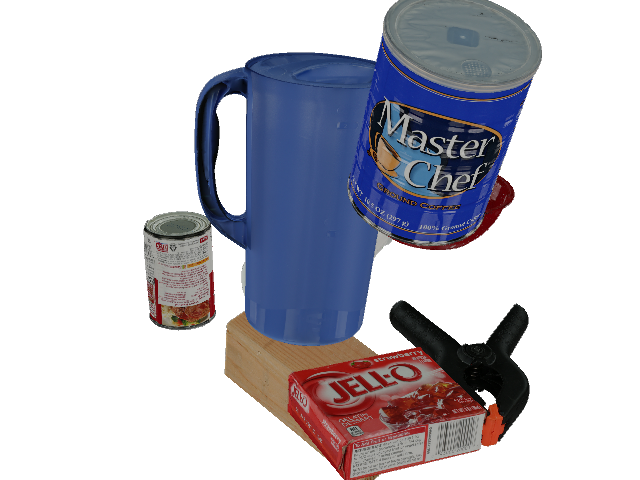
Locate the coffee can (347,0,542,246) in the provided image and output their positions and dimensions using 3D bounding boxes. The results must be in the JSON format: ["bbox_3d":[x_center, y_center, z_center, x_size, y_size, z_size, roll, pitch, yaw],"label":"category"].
[{"bbox_3d":[0.080,-0.081,0.722,0.102,0.140,0.103,6,44,-6],"label":"coffee can"}]

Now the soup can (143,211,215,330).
[{"bbox_3d":[-0.141,0.030,1.073,0.068,0.102,0.068,0,23,0],"label":"soup can"}]

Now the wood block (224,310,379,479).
[{"bbox_3d":[0.002,0.151,1.130,0.206,0.090,0.090,35,50,28],"label":"wood block"}]

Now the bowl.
[{"bbox_3d":[0.110,-0.034,1.068,0.162,0.055,0.162,4,24,-2],"label":"bowl"}]

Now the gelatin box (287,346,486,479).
[{"bbox_3d":[0.036,0.094,0.596,0.089,0.030,0.073,-7,27,-25],"label":"gelatin box"}]

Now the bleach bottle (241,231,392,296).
[{"bbox_3d":[0.015,0.006,1.318,0.103,0.068,0.250,17,35,28],"label":"bleach bottle"}]

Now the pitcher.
[{"bbox_3d":[-0.016,-0.037,0.924,0.149,0.243,0.144,19,24,31],"label":"pitcher"}]

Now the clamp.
[{"bbox_3d":[0.133,0.100,0.871,0.120,0.039,0.171,-8,34,-9],"label":"clamp"}]
